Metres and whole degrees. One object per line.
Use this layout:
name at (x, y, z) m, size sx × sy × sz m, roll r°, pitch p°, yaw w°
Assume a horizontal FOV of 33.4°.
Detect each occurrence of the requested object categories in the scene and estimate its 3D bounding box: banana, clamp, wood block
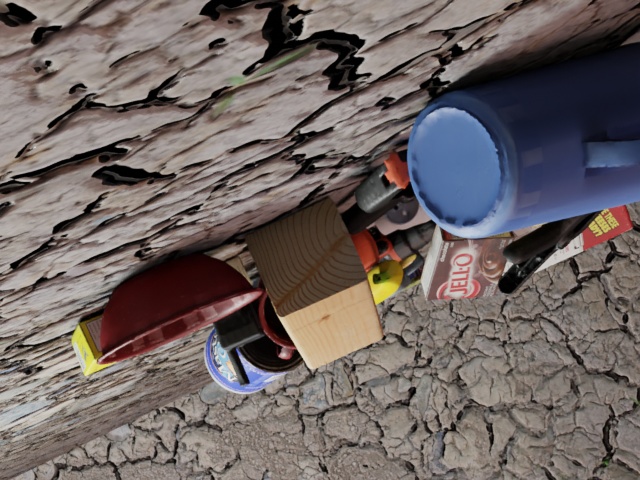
banana at (0.047, 0.060, 1.244) m, size 0.069 × 0.037 × 0.198 m, roll -9°, pitch 163°, yaw -27°
clamp at (0.088, -0.059, 0.962) m, size 0.164 × 0.036 × 0.210 m, roll -30°, pitch 174°, yaw 1°
wood block at (0.000, 0.050, 1.057) m, size 0.091 × 0.090 × 0.206 m, roll -24°, pitch 159°, yaw -2°
clamp at (0.273, -0.001, 1.257) m, size 0.171 × 0.039 × 0.120 m, roll -33°, pitch 163°, yaw -17°

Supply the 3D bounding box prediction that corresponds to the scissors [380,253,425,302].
scissors at (0.063, 0.061, 1.353) m, size 0.096 × 0.016 × 0.202 m, roll -41°, pitch -170°, yaw -29°

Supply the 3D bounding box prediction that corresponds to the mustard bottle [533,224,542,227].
mustard bottle at (0.272, -0.058, 1.191) m, size 0.191 × 0.058 × 0.096 m, roll -18°, pitch -157°, yaw 2°

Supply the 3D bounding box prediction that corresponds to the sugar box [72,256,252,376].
sugar box at (-0.159, 0.077, 1.077) m, size 0.176 × 0.048 × 0.093 m, roll -21°, pitch 172°, yaw -22°

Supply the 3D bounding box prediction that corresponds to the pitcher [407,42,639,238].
pitcher at (0.194, -0.076, 0.825) m, size 0.242 × 0.145 × 0.149 m, roll -16°, pitch 153°, yaw -38°

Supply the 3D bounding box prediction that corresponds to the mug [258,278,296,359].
mug at (-0.030, 0.078, 1.217) m, size 0.093 × 0.117 × 0.081 m, roll 8°, pitch -166°, yaw -10°

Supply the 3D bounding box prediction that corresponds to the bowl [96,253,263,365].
bowl at (-0.135, 0.055, 0.959) m, size 0.162 × 0.055 × 0.162 m, roll -25°, pitch 173°, yaw -4°

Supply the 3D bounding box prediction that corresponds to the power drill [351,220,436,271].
power drill at (0.061, 0.015, 1.335) m, size 0.185 × 0.057 × 0.187 m, roll -31°, pitch 171°, yaw 18°

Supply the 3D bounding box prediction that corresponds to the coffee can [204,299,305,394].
coffee can at (-0.077, 0.128, 1.317) m, size 0.102 × 0.103 × 0.140 m, roll -22°, pitch 171°, yaw -25°

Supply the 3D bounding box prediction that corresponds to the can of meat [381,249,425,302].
can of meat at (0.089, 0.034, 1.455) m, size 0.102 × 0.084 × 0.057 m, roll -27°, pitch 173°, yaw 11°

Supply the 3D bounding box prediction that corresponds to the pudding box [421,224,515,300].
pudding box at (0.176, 0.024, 1.283) m, size 0.090 × 0.039 × 0.113 m, roll -3°, pitch 136°, yaw -11°

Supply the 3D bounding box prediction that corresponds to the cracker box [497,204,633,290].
cracker box at (0.264, -0.036, 1.335) m, size 0.214 × 0.072 × 0.164 m, roll -26°, pitch 139°, yaw 10°
